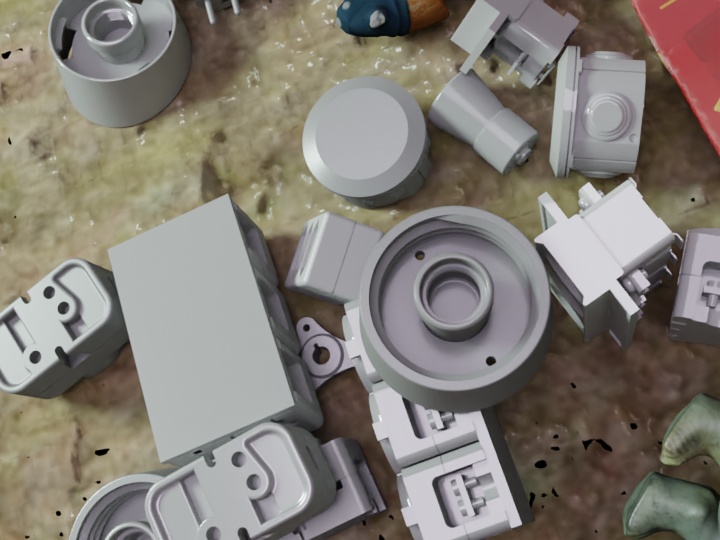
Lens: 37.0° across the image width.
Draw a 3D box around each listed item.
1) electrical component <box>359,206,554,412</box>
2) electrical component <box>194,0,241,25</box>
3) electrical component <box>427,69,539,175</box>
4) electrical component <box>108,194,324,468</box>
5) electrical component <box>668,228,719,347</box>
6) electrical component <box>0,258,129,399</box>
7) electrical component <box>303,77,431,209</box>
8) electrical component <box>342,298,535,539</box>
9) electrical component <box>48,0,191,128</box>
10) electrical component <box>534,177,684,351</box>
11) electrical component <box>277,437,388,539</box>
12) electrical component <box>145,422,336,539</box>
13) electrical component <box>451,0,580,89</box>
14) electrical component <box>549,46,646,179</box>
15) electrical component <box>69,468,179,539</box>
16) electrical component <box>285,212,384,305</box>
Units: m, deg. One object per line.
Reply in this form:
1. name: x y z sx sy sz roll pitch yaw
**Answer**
1. electrical component: 0.050 0.018 0.570 0.108 0.060 0.108 -2 75 6
2. electrical component: -0.104 -0.211 0.760 0.077 0.043 0.079 -19 75 9
3. electrical component: 0.082 -0.092 0.690 0.065 0.044 0.044 42 91 13
4. electrical component: -0.091 0.043 0.679 0.089 0.061 0.150 -24 64 8
5. electrical component: 0.206 0.011 0.611 0.050 0.089 0.055 11 81 16
6. electrical component: -0.198 0.041 0.721 0.095 0.059 0.053 -38 72 4
7. electrical component: 0.007 -0.081 0.700 0.080 0.051 0.080 -3 78 13
8. electrical component: 0.044 0.087 0.635 0.062 0.089 0.150 -22 74 9
9. electrical component: -0.171 -0.159 0.767 0.099 0.064 0.099 -1 69 3
10. electrical component: 0.141 -0.003 0.614 0.063 0.121 0.078 -36 73 2
11. electrical component: -0.038 0.141 0.665 0.089 0.050 0.055 -27 73 7
12. electrical component: -0.065 0.129 0.615 0.095 0.059 0.053 -30 73 7
13. electrical component: 0.101 -0.153 0.684 0.064 0.042 0.081 36 55 -2
14. electrical component: 0.144 -0.095 0.655 0.051 0.080 0.080 5 80 9
15. electrical component: -0.131 0.178 0.675 0.108 0.060 0.108 -3 77 14
16. electrical component: 0.000 0.000 0.682 0.077 0.066 0.047 19 83 -12
